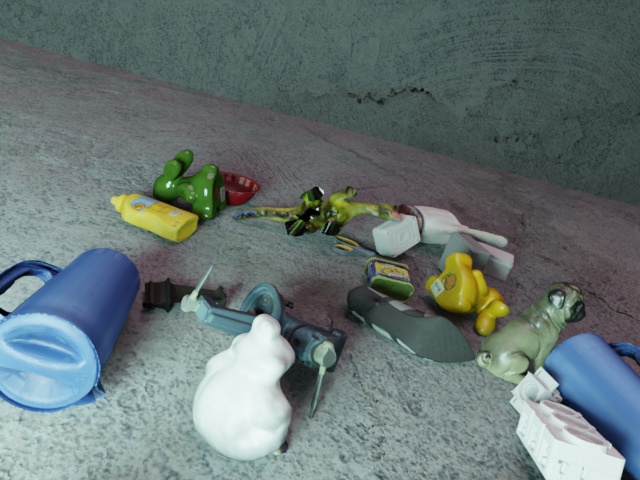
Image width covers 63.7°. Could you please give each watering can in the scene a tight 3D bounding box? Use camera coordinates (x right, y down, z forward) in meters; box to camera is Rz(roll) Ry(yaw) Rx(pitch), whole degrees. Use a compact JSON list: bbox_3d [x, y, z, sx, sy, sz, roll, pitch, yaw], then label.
[{"bbox_3d":[0.336,-0.036,1.455,0.224,0.103,0.349,5,7,-27],"label":"watering can"}]

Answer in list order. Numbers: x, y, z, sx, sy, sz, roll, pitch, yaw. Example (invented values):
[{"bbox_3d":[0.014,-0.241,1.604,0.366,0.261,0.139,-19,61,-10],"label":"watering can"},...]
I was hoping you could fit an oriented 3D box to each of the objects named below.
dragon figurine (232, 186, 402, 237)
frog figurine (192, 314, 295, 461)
[{"bbox_3d":[0.004,-0.067,1.334,0.410,0.122,0.242,1,-1,16],"label":"dragon figurine"},{"bbox_3d":[-0.086,0.178,0.628,0.123,0.157,0.139,-2,28,-37],"label":"frog figurine"}]
